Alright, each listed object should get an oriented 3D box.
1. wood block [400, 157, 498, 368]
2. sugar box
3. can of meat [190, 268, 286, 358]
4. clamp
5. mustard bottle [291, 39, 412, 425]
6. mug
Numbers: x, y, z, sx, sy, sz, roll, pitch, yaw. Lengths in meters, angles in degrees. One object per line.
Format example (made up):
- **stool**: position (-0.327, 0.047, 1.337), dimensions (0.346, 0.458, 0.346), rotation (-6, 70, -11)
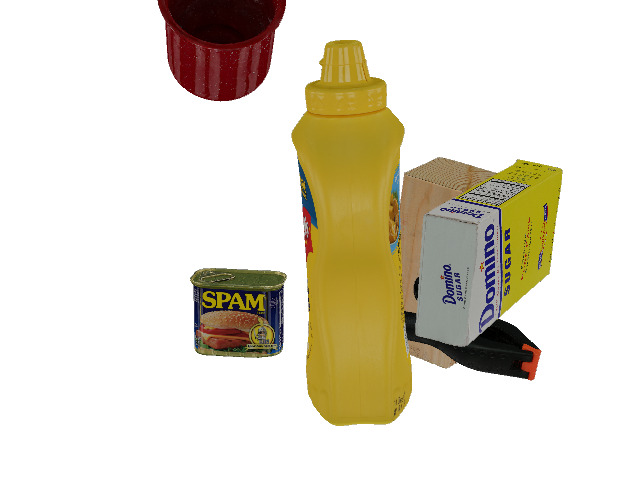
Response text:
- **wood block**: position (0.138, 0.024, 1.192), dimensions (0.090, 0.206, 0.090), rotation (19, 25, 28)
- **sugar box**: position (0.128, 0.005, 0.788), dimensions (0.048, 0.093, 0.176), rotation (12, 22, 26)
- **can of meat**: position (-0.089, 0.079, 1.161), dimensions (0.102, 0.084, 0.057), rotation (3, 15, 7)
- **clamp**: position (0.128, 0.079, 0.994), dimensions (0.172, 0.039, 0.120), rotation (21, 32, 22)
- **mustard bottle**: position (0.017, -0.007, 0.557), dimensions (0.058, 0.192, 0.096), rotation (-2, 19, 3)
- **mug**: position (-0.069, -0.168, 0.813), dimensions (0.093, 0.117, 0.081), rotation (35, -24, 10)
